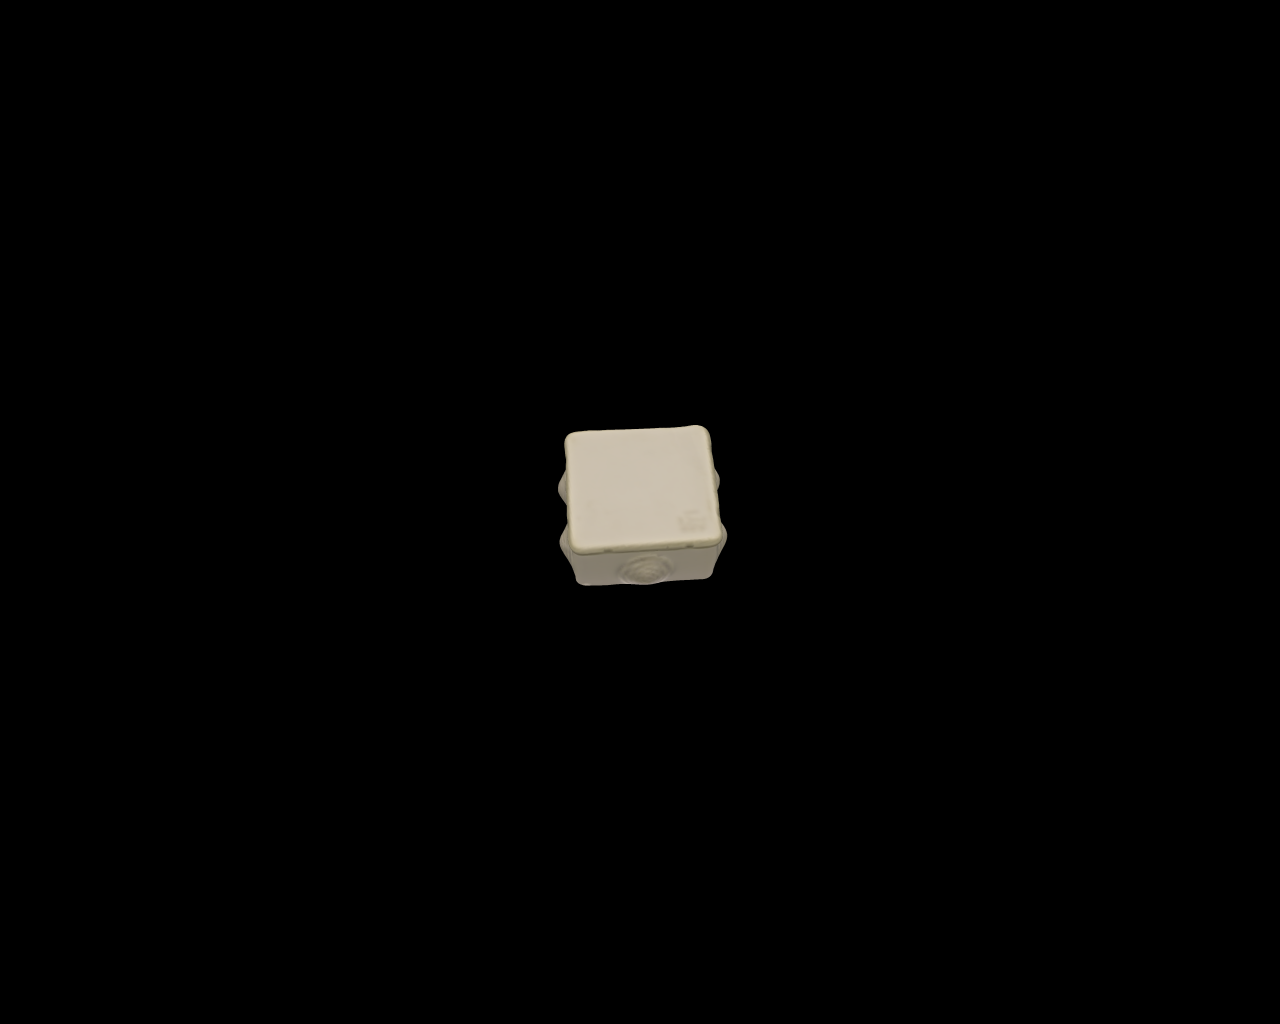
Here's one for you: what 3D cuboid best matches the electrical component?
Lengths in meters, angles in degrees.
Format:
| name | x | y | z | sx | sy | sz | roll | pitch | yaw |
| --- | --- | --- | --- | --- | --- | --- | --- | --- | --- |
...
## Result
| name | x | y | z | sx | sy | sz | roll | pitch | yaw |
| --- | --- | --- | --- | --- | --- | --- | --- | --- | --- |
| electrical component | 0.001 | -0.003 | 0.650 | 0.100 | 0.100 | 0.048 | -3 | -36 | -2 |
